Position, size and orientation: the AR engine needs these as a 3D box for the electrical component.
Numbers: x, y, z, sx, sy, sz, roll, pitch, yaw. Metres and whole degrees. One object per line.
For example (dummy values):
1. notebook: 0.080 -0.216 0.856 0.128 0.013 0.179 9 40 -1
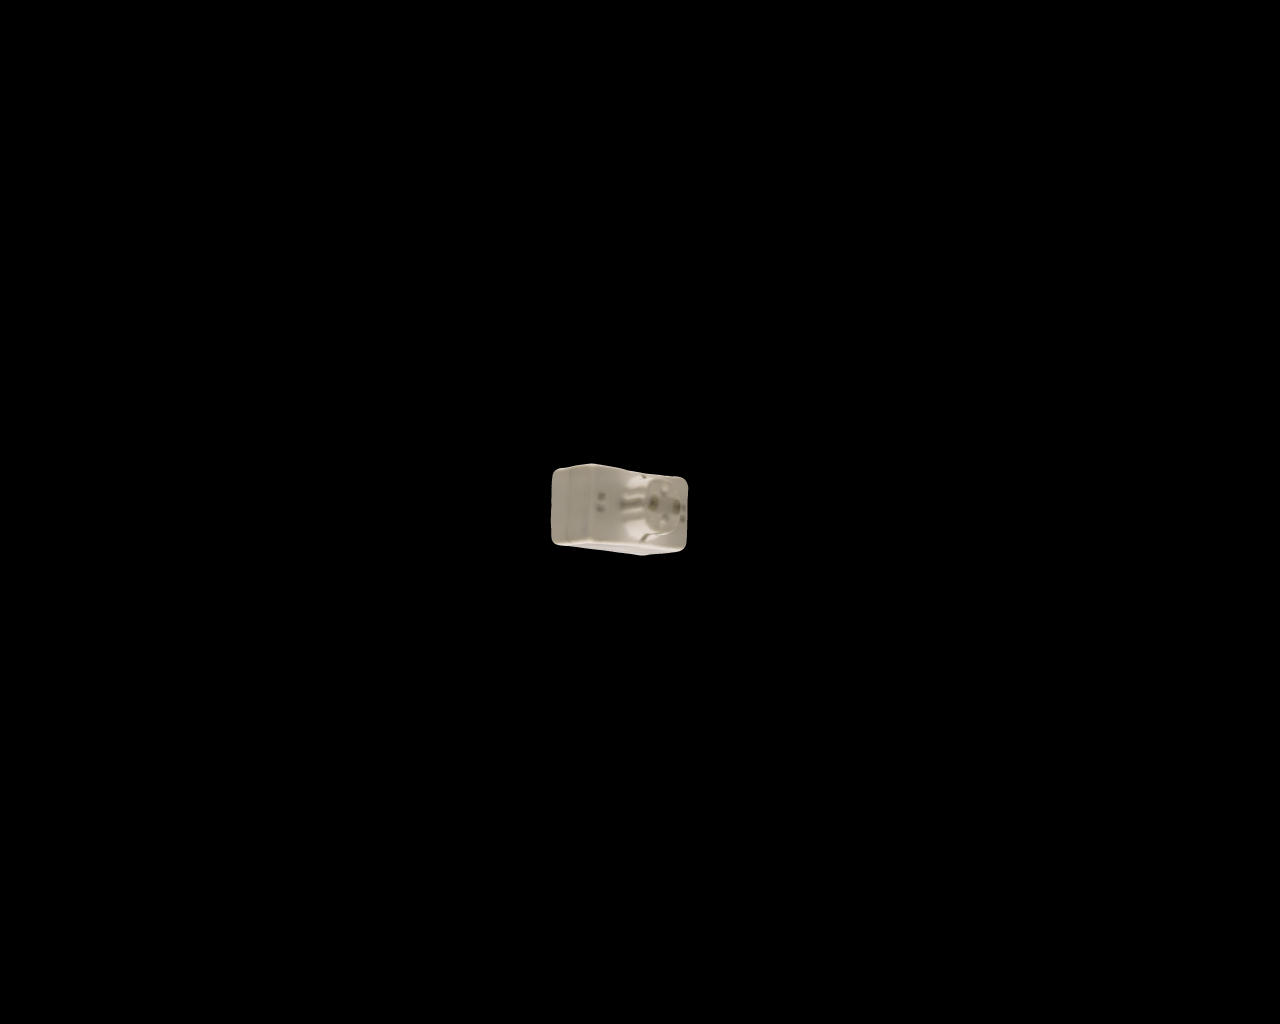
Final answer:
1. electrical component: 0.001 -0.003 0.650 0.083 0.047 0.075 8 -11 -43
